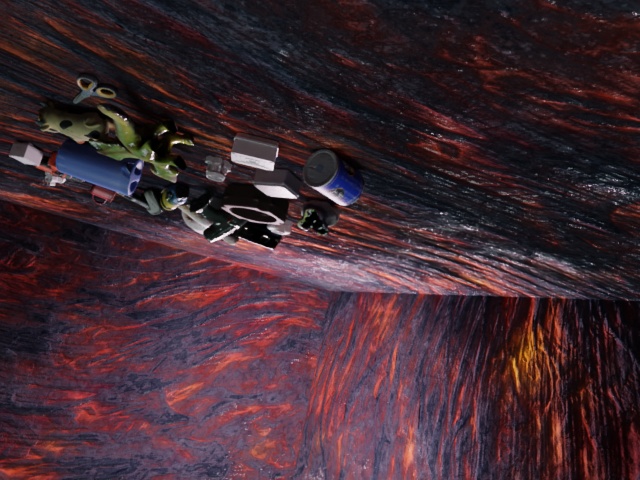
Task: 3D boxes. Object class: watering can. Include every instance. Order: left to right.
[{"bbox_3d":[-0.459,-0.060,2.136,0.350,0.104,0.222,34,176,14],"label":"watering can"}]

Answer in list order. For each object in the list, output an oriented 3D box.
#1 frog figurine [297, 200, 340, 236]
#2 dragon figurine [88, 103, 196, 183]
[{"bbox_3d":[0.005,-0.089,1.766,0.137,0.121,0.162,-3,-162,23],"label":"frog figurine"},{"bbox_3d":[-0.478,-0.238,1.308,0.242,0.124,0.406,-6,162,24],"label":"dragon figurine"}]
